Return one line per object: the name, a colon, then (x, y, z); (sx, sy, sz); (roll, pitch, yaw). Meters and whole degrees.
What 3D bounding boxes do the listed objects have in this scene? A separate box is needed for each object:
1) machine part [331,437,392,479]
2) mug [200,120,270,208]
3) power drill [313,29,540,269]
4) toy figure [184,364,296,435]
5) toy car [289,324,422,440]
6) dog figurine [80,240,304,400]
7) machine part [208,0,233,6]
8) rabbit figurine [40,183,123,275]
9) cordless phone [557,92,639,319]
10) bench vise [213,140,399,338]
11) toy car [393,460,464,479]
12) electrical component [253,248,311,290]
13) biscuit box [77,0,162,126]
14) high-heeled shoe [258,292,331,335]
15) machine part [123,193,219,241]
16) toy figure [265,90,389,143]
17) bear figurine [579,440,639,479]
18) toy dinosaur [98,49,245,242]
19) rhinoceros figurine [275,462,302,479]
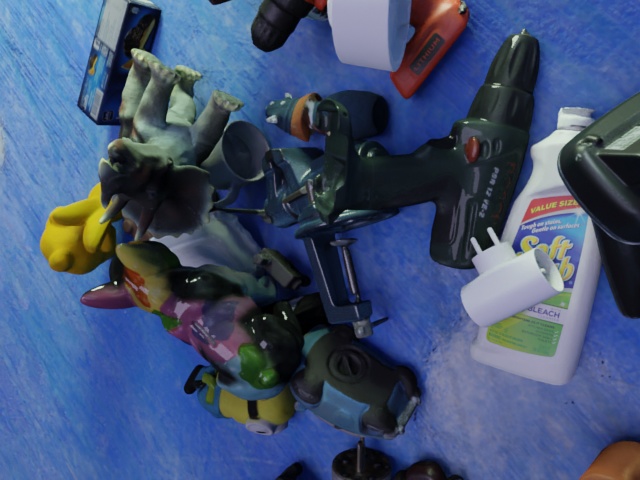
machine part: (0.053, 0.359, 0.681); (0.079, 0.079, 0.243); (5, 102, 34)
mug: (-0.129, -0.094, 0.723); (0.107, 0.080, 0.109); (-11, 72, 46)
power drill: (0.099, -0.088, 0.508); (0.086, 0.207, 0.231); (-145, 57, -64)
toy figure: (-0.115, 0.218, 0.772); (0.180, 0.082, 0.089); (12, 107, 36)
toy car: (0.036, 0.184, 0.656); (0.162, 0.109, 0.102); (27, 138, 17)
dog figurine: (-0.141, 0.081, 0.596); (0.108, 0.219, 0.192); (-51, 43, 16)
machine part: (-0.089, -0.365, 0.555); (0.087, 0.201, 0.201); (57, 169, 21)
rabbit figurine: (-0.373, -0.035, 0.871); (0.173, 0.162, 0.122); (-45, 99, 4)
cordless phone: (0.290, -0.028, 0.446); (0.184, 0.146, 0.089); (62, 169, -27)
bench vise: (0.006, -0.003, 0.626); (0.224, 0.129, 0.240); (-18, 83, 38)
toy car: (0.148, 0.360, 0.628); (0.089, 0.053, 0.202); (-21, 82, 40)
electrical component: (-0.048, 0.038, 0.685); (0.063, 0.094, 0.021); (43, 99, 22)
biscuit box: (-0.313, -0.277, 0.833); (0.059, 0.063, 0.202); (40, 119, 22)
high-heeled shoe: (-0.079, 0.095, 0.750); (0.249, 0.086, 0.145); (-32, 47, 17)
machine part: (-0.228, -0.040, 0.821); (0.180, 0.056, 0.179); (7, 103, 33)
toy figure: (0.003, -0.144, 0.633); (0.155, 0.064, 0.057); (7, 114, 33)
bear figurine: (0.330, 0.239, 0.436); (0.196, 0.132, 0.120); (6, 106, 40)
toy dinosaur: (-0.207, -0.128, 0.687); (0.192, 0.131, 0.405); (-63, 27, 12)
rhinoceros figurine: (-0.078, 0.400, 0.761); (0.073, 0.112, 0.190); (48, 113, 16)
